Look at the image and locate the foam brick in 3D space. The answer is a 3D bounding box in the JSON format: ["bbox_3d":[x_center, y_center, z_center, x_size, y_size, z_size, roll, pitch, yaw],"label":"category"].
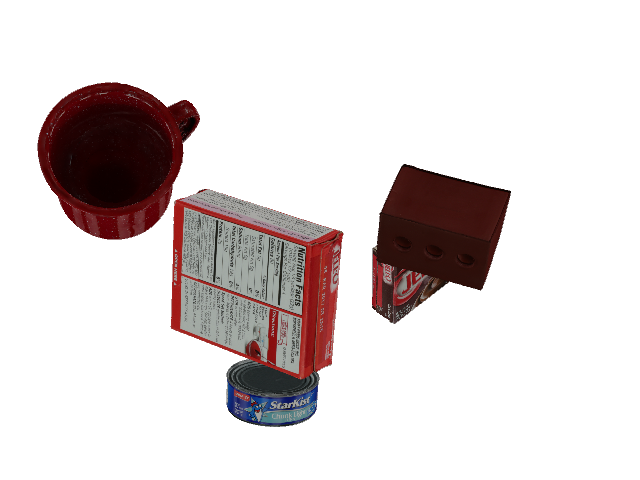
[{"bbox_3d":[0.083,-0.009,0.729,0.078,0.051,0.053,15,-41,13],"label":"foam brick"}]

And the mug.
[{"bbox_3d":[-0.132,-0.056,0.732,0.117,0.093,0.081,-39,-7,-17],"label":"mug"}]

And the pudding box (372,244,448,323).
[{"bbox_3d":[0.103,0.020,1.108,0.039,0.090,0.113,35,55,30],"label":"pudding box"}]

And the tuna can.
[{"bbox_3d":[-0.045,0.139,0.986,0.086,0.034,0.086,3,16,-1],"label":"tuna can"}]

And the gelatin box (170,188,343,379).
[{"bbox_3d":[-0.033,0.021,0.539,0.089,0.073,0.030,17,25,30],"label":"gelatin box"}]
